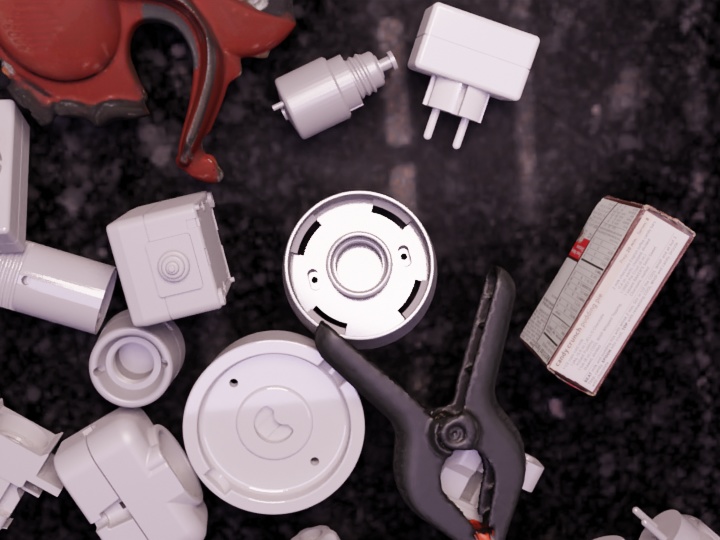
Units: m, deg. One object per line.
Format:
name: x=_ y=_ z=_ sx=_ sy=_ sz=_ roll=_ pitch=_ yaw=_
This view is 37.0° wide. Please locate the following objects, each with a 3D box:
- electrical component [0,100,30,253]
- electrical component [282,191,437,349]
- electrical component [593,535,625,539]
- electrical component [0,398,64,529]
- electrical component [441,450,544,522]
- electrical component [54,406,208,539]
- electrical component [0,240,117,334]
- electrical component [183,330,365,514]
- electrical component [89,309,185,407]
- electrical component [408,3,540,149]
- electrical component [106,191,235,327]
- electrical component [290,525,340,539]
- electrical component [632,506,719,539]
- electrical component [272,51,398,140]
electrical component: x=-0.222 y=-0.059 z=0.612 sx=0.047 sy=0.075 sz=0.083 roll=-2 pitch=73 yaw=-3
electrical component: x=0.000 y=0.000 z=0.667 sx=0.099 sy=0.064 sz=0.099 roll=0 pitch=86 yaw=0
electrical component: x=0.167 y=0.204 z=0.711 sx=0.040 sy=0.040 sz=0.046 roll=-21 pitch=95 yaw=0
electrical component: x=-0.226 y=0.123 z=0.674 sx=0.081 sy=0.042 sz=0.063 roll=31 pitch=98 yaw=-7
electrical component: x=0.068 y=0.132 z=0.684 sx=0.078 sy=0.058 sz=0.057 roll=26 pitch=94 yaw=-7
electrical component: x=-0.138 y=0.136 z=0.673 sx=0.059 sy=0.053 sz=0.095 roll=-31 pitch=102 yaw=0
electrical component: x=-0.194 y=0.007 z=0.655 sx=0.081 sy=0.043 sz=0.043 roll=17 pitch=98 yaw=-6
electrical component: x=-0.053 y=0.089 z=0.668 sx=0.108 sy=0.060 sz=0.108 roll=-1 pitch=99 yaw=-3
electrical component: x=-0.138 y=0.055 z=0.664 sx=0.055 sy=0.047 sz=0.055 roll=-1 pitch=99 yaw=-3
electrical component: x=0.061 y=-0.112 z=0.648 sx=0.066 sy=0.047 sz=0.076 roll=18 pitch=98 yaw=-6
electrical component: x=-0.114 y=-0.006 z=0.631 sx=0.061 sy=0.096 sz=0.061 roll=-14 pitch=100 yaw=0
electrical component: x=-0.024 y=0.200 z=0.702 sx=0.035 sy=0.035 sz=0.061 roll=-15 pitch=102 yaw=-1
electrical component: x=0.206 y=0.180 z=0.690 sx=0.079 sy=0.077 sz=0.044 roll=41 pitch=95 yaw=-9
electrical component: x=-0.015 y=-0.110 z=0.648 sx=0.078 sy=0.040 sz=0.040 roll=-25 pitch=100 yaw=1
